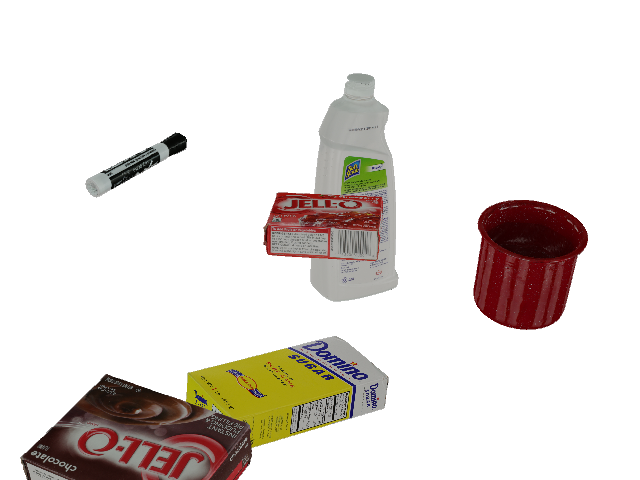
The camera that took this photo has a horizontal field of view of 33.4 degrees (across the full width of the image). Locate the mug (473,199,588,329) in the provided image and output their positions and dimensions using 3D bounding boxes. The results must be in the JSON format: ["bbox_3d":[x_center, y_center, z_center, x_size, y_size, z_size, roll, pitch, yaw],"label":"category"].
[{"bbox_3d":[0.178,0.016,0.937,0.093,0.081,0.117,4,35,0],"label":"mug"}]

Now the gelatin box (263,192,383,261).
[{"bbox_3d":[0.004,-0.013,0.845,0.089,0.030,0.073,3,22,5],"label":"gelatin box"}]

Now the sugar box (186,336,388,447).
[{"bbox_3d":[-0.031,0.145,1.035,0.175,0.048,0.093,-14,31,-32],"label":"sugar box"}]

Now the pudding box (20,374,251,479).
[{"bbox_3d":[-0.112,0.136,0.661,0.114,0.039,0.089,13,33,22],"label":"pudding box"}]

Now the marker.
[{"bbox_3d":[-0.170,-0.073,1.005,0.020,0.020,0.120,0,26,42],"label":"marker"}]

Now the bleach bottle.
[{"bbox_3d":[0.043,-0.059,1.167,0.102,0.251,0.068,-13,32,-28],"label":"bleach bottle"}]
